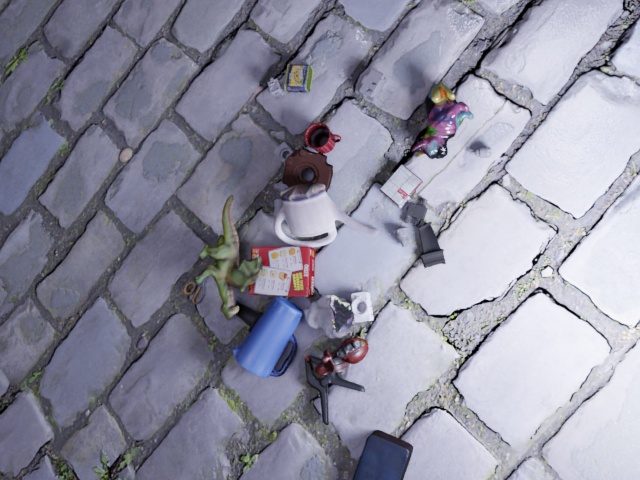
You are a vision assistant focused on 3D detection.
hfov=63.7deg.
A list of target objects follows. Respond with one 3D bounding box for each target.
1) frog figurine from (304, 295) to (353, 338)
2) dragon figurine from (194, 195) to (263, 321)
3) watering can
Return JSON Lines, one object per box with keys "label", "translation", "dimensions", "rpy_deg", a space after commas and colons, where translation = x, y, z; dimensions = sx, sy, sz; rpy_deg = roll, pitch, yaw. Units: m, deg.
{"label": "frog figurine", "translation": [0.027, 0.247, 1.640], "dimensions": [0.157, 0.123, 0.138], "rpy_deg": [-29, 79, 51]}
{"label": "dragon figurine", "translation": [-0.283, 0.067, 1.733], "dimensions": [0.244, 0.122, 0.409], "rpy_deg": [17, 93, 29]}
{"label": "watering can", "translation": [0.005, -0.084, 1.675], "dimensions": [0.347, 0.106, 0.220], "rpy_deg": [-8, 114, 15]}
